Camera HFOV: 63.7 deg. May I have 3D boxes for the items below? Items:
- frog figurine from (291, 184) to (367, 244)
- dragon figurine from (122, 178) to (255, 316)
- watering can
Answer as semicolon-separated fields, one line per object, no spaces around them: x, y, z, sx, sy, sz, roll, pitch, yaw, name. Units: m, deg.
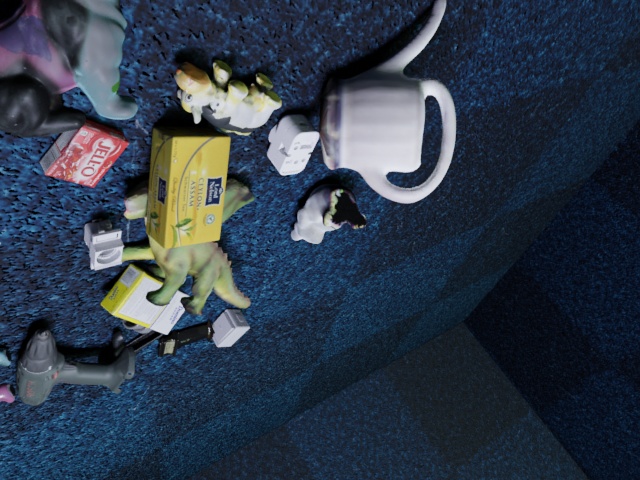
0.003;-0.057;1.127;0.139;0.122;0.158;-24;-172;-40;frog figurine
-0.201;0.001;0.927;0.241;0.124;0.406;-51;146;9;dragon figurine
0.112;-0.235;0.856;0.224;0.349;0.103;2;176;3;watering can
